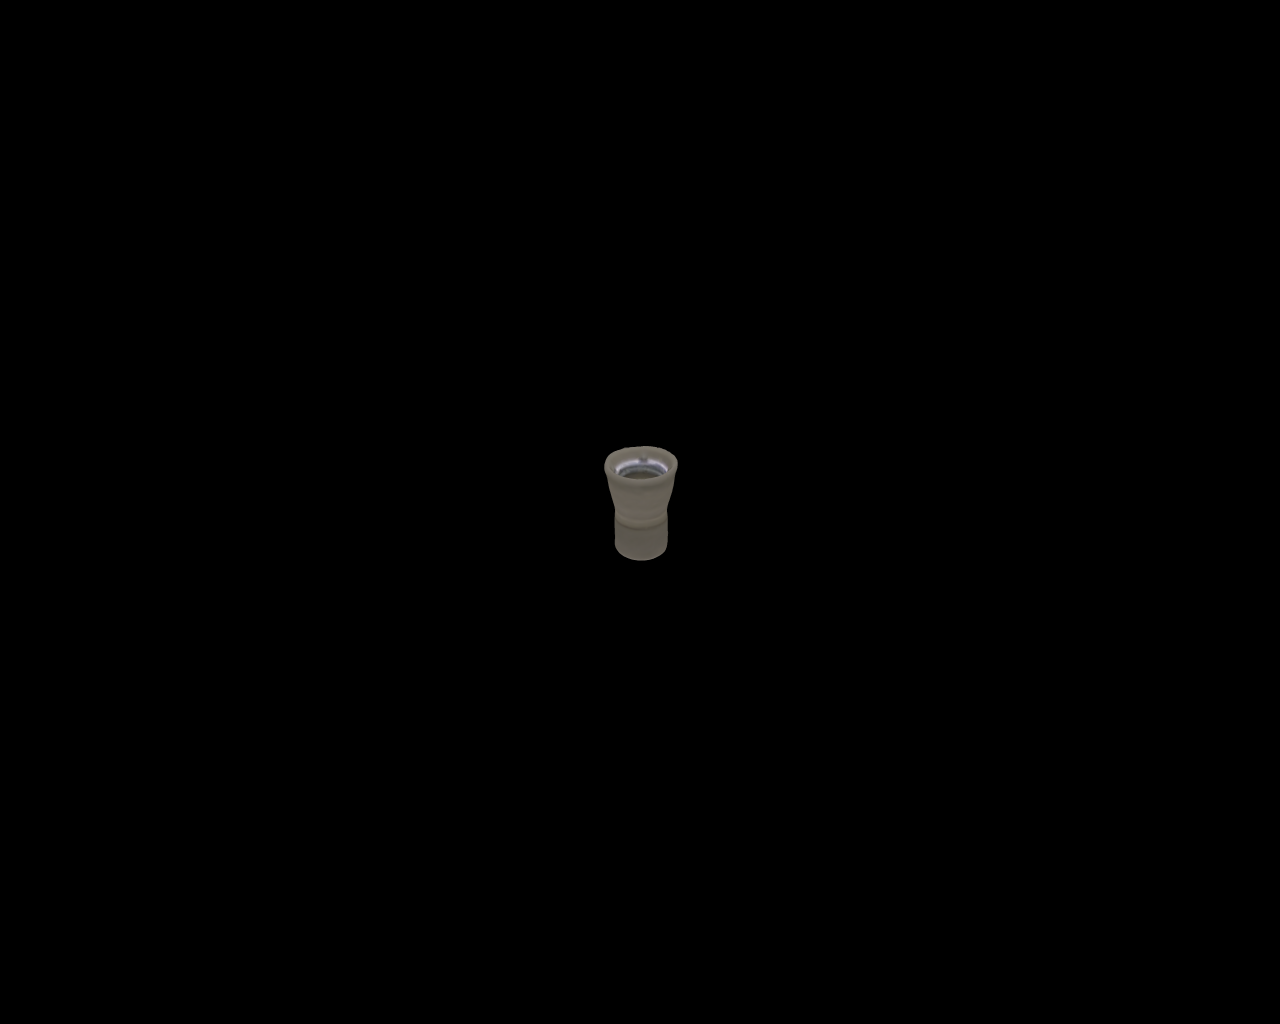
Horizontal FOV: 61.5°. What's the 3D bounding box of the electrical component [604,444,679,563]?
[{"bbox_3d":[0.001,-0.003,0.650,0.044,0.065,0.044,0,32,0],"label":"electrical component"}]
